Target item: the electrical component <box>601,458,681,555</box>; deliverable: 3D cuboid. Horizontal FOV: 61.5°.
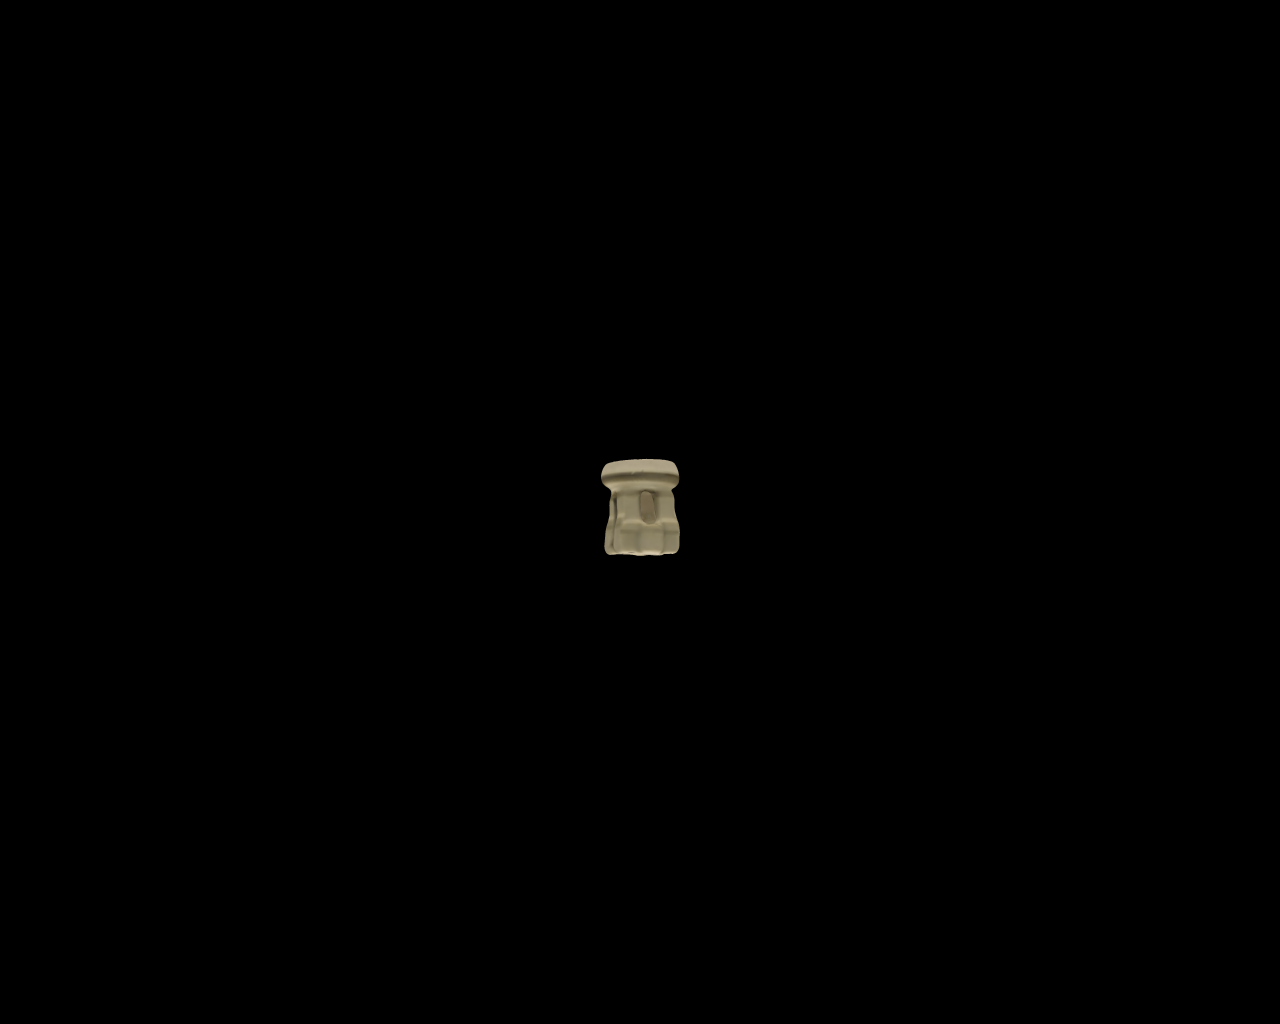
[{"bbox_3d":[0.001,-0.003,0.650,0.048,0.055,0.066,1,-5,-15],"label":"electrical component"}]
